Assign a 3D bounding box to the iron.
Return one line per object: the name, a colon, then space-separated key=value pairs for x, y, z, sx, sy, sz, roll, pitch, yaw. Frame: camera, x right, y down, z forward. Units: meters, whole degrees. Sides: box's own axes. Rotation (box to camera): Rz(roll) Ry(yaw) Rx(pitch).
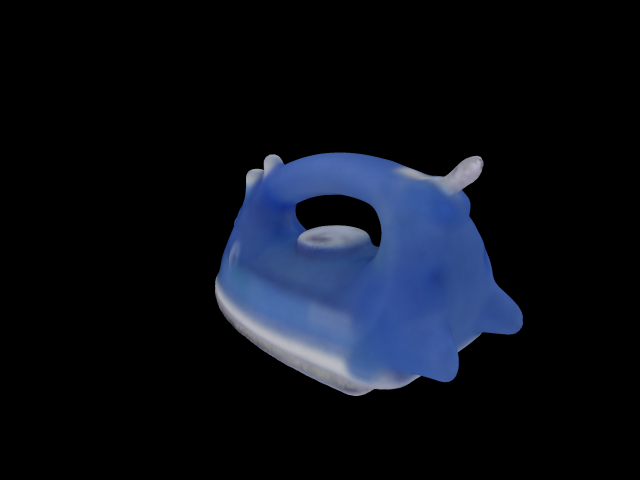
iron: x=0.004 y=0.001 z=0.400 sx=0.257 sy=0.141 sz=0.119 roll=14 pitch=22 yaw=40
